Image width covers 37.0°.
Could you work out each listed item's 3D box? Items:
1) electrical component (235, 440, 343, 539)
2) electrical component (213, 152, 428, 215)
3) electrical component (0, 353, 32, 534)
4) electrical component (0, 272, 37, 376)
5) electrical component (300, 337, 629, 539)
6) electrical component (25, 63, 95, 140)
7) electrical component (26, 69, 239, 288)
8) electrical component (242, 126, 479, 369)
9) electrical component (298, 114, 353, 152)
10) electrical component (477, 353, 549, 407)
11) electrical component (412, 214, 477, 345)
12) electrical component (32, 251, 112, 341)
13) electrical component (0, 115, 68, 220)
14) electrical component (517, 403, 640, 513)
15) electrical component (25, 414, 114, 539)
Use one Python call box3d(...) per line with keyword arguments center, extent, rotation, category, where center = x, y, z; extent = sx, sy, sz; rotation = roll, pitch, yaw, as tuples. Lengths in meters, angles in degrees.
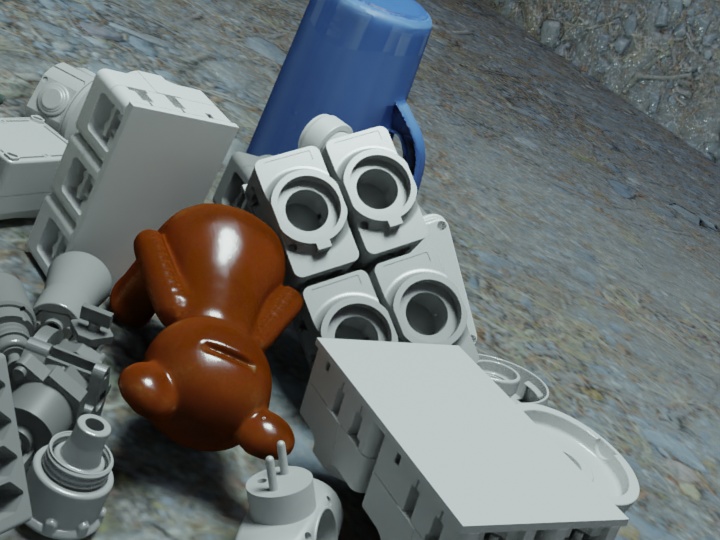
box3d(center=(-0.041, 0.134, 0.588), extent=(0.044, 0.079, 0.077), rotation=(-2, 16, 16), category="electrical component")
box3d(center=(-0.038, -0.024, 0.899), extent=(0.186, 0.105, 0.060), rotation=(12, 26, -35), category="electrical component")
box3d(center=(-0.206, 0.086, 0.513), extent=(0.076, 0.083, 0.047), rotation=(-5, 6, 28), category="electrical component")
box3d(center=(-0.215, 0.035, 0.648), extent=(0.040, 0.040, 0.078), rotation=(10, 28, -38), category="electrical component")
box3d(center=(0.049, 0.113, 0.621), extent=(0.105, 0.060, 0.186), rotation=(5, 23, -29), category="electrical component")
box3d(center=(-0.248, -0.137, 0.940), extent=(0.051, 0.080, 0.080), rotation=(28, 21, 14), category="electrical component")
box3d(center=(-0.166, -0.060, 0.768), extent=(0.089, 0.150, 0.061), rotation=(6, 32, -45), category="electrical component")
box3d(center=(0.000, 0.000, 0.772), extent=(0.105, 0.060, 0.186), rotation=(-18, 79, -18), category="electrical component")
box3d(center=(-0.017, -0.096, 0.877), extent=(0.055, 0.045, 0.045), rotation=(39, 24, 28), category="electrical component")
box3d(center=(0.102, 0.109, 0.859), extent=(0.099, 0.064, 0.099), rotation=(13, 18, -4), category="electrical component")
box3d(center=(0.040, 0.017, 0.858), extent=(0.078, 0.113, 0.057), rotation=(-18, 8, -17), category="electrical component")
box3d(center=(-0.192, 0.022, 0.705), extent=(0.044, 0.044, 0.065), rotation=(24, 27, -10), category="electrical component")
box3d(center=(-0.264, -0.074, 0.802), extent=(0.062, 0.061, 0.096), rotation=(36, 23, 19), category="electrical component")
box3d(center=(0.138, 0.153, 0.775), extent=(0.108, 0.060, 0.108), rotation=(24, 22, -10), category="electrical component")
box3d(center=(-0.146, 0.102, 0.549), extent=(0.048, 0.062, 0.048), rotation=(24, 22, -10), category="electrical component")
